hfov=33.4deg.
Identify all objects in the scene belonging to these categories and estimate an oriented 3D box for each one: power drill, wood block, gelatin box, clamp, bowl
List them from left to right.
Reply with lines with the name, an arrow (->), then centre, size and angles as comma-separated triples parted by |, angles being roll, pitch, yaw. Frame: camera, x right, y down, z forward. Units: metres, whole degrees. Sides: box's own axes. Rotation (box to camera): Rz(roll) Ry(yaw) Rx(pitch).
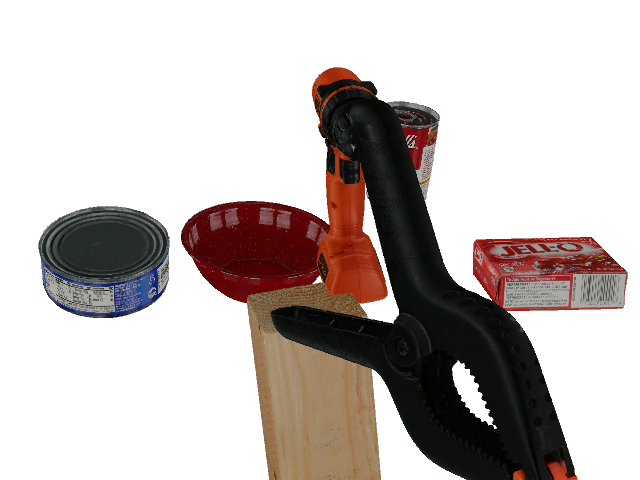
bowl -> -0.063, 0.019, 1.100 | 0.162, 0.055, 0.162 | 4, 29, -3
wood block -> -0.004, 0.150, 0.935 | 0.090, 0.206, 0.091 | -9, 20, -11
power drill -> 0.028, -0.044, 0.918 | 0.057, 0.188, 0.184 | -3, 22, -4
clamp -> 0.053, 0.040, 0.535 | 0.036, 0.165, 0.210 | -13, 42, -36
gelatin box -> 0.156, 0.021, 0.736 | 0.089, 0.030, 0.073 | -1, 19, -5

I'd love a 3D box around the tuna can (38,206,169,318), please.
tuna can -> -0.144, 0.014, 0.717 | 0.086, 0.034, 0.086 | 3, 35, -2

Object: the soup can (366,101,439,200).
soup can -> 0.088, -0.091, 1.158 | 0.068, 0.102, 0.068 | 5, 29, -3
